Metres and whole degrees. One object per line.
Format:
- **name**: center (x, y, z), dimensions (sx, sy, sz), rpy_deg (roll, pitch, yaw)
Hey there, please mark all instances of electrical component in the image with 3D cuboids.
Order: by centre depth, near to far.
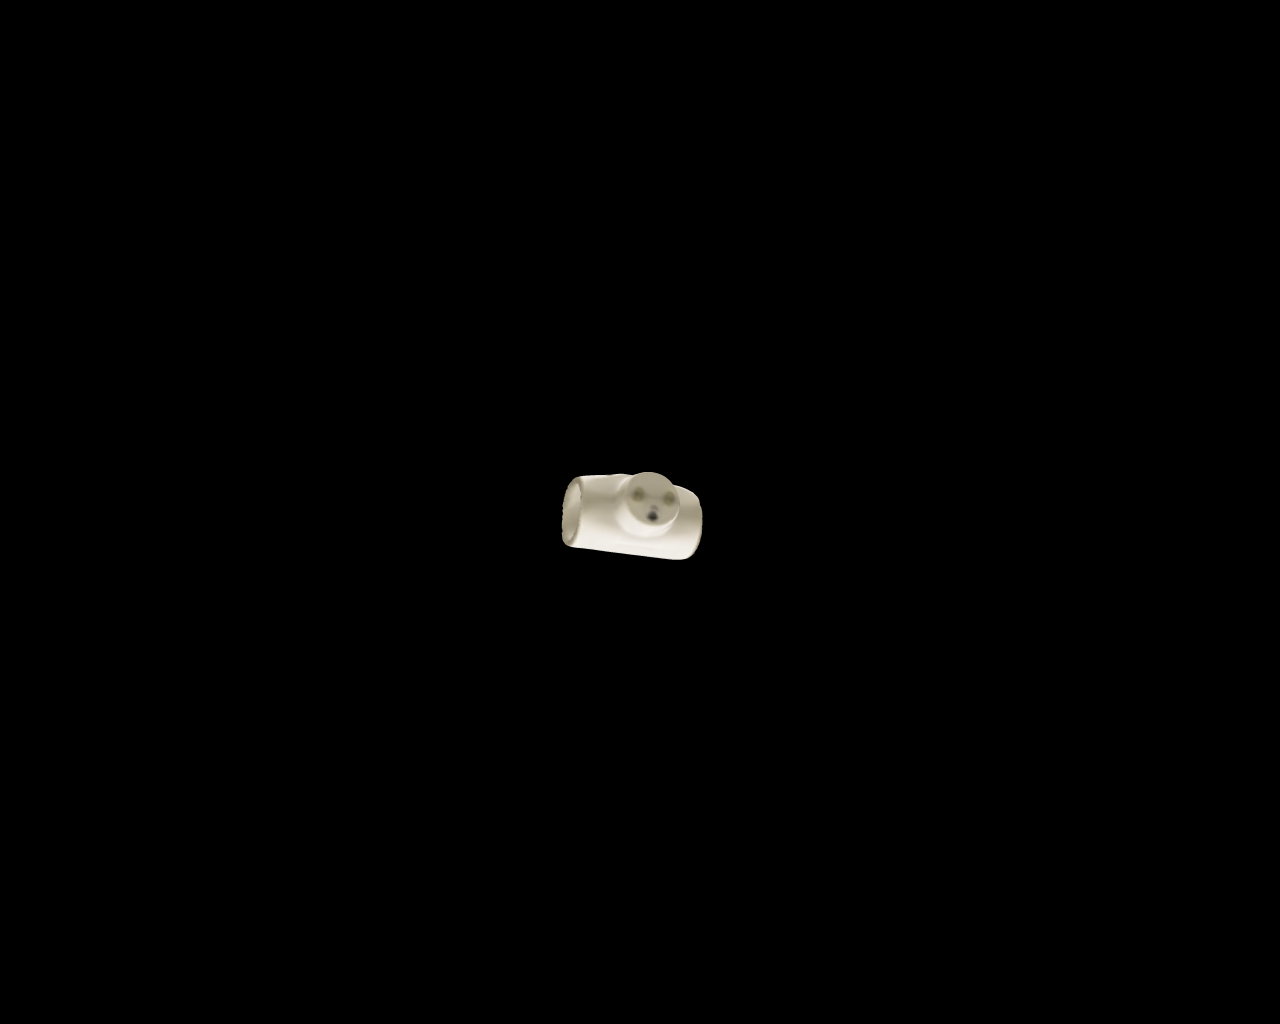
- **electrical component**: center (0.001, -0.003, 0.650), dimensions (0.077, 0.043, 0.079), rpy_deg (8, -23, -18)
